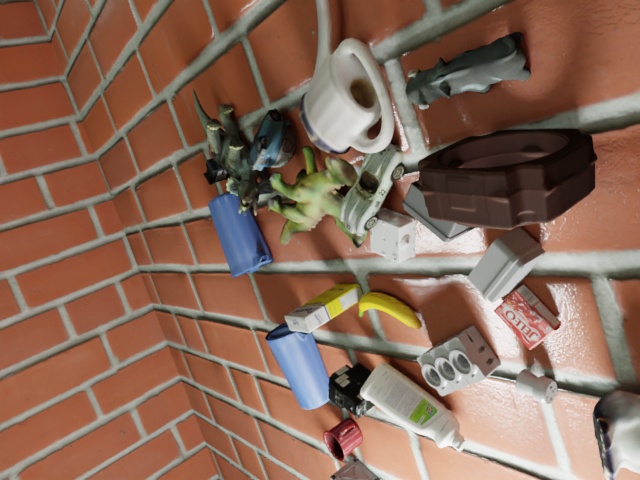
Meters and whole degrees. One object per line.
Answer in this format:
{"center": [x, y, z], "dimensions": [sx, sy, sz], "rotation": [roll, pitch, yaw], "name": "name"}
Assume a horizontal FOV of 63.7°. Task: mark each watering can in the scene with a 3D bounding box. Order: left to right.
{"center": [0.030, -0.312, 1.000], "dimensions": [0.221, 0.105, 0.350], "rotation": [-41, 71, 55], "name": "watering can"}

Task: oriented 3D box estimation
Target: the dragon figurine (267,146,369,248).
{"center": [0.004, -0.060, 1.200], "dimensions": [0.245, 0.124, 0.400], "rotation": [39, 147, 23], "name": "dragon figurine"}

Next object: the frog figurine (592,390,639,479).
{"center": [0.487, 0.285, 0.744], "dimensions": [0.159, 0.123, 0.137], "rotation": [-9, 96, 19], "name": "frog figurine"}
